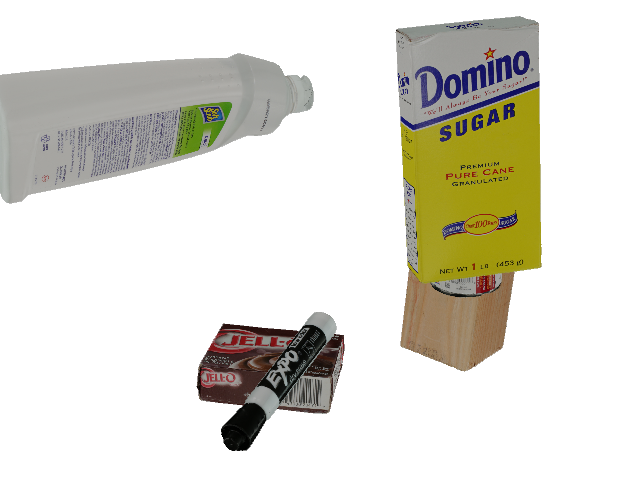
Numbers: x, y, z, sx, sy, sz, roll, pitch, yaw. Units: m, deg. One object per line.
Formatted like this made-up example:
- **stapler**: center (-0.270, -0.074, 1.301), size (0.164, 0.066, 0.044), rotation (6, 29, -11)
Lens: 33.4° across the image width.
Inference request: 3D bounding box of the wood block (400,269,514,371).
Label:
- **wood block**: center (0.158, 0.025, 1.176), size (0.090, 0.206, 0.090), rotation (19, 25, 33)

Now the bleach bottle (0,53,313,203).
- **bleach bottle**: center (-0.127, -0.095, 0.835), size (0.250, 0.068, 0.103), rotation (-11, -30, -23)

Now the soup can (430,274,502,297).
- **soup can**: center (0.131, -0.008, 0.961), size (0.068, 0.102, 0.068), rotation (-2, 23, 1)

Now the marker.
- **marker**: center (-0.023, 0.081, 0.623), size (0.020, 0.020, 0.121), rotation (0, 29, 29)

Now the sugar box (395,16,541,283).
- **sugar box**: center (0.105, -0.063, 0.748), size (0.093, 0.176, 0.048), rotation (-8, 21, -8)

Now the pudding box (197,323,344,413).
- **pudding box**: center (-0.040, 0.107, 0.910), size (0.113, 0.039, 0.090), rotation (7, 20, 6)
